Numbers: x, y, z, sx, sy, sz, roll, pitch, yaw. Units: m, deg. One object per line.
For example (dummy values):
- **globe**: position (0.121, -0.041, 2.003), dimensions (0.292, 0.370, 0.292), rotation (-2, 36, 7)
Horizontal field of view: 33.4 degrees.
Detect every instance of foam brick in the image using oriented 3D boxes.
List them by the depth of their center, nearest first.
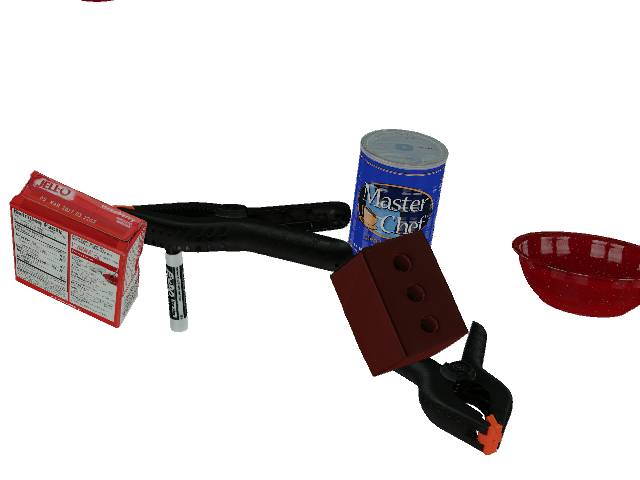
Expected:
- **foam brick**: position (0.051, 0.042, 0.708), dimensions (0.052, 0.078, 0.051), rotation (-17, -13, -32)

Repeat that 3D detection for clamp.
- **clamp**: position (-0.068, -0.008, 0.886), dimensions (0.210, 0.036, 0.164), rotation (2, 13, -6)
- **clamp**: position (0.124, 0.120, 0.930), dimensions (0.120, 0.039, 0.172), rotation (-13, 35, -22)

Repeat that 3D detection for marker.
- **marker**: position (-0.150, 0.039, 1.105), dimensions (0.020, 0.121, 0.020), rotation (0, 28, 0)

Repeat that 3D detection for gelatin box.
- **gelatin box**: position (-0.145, 0.006, 0.637), dimensions (0.073, 0.030, 0.089), rotation (24, -36, 3)

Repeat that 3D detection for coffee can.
- **coffee can**: position (0.090, -0.048, 1.267), dimensions (0.102, 0.140, 0.103), rotation (5, 28, -3)

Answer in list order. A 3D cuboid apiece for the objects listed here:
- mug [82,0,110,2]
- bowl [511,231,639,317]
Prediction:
- **mug**: position (-0.174, -0.228, 0.785), dimensions (0.117, 0.081, 0.093), rotation (-3, 40, 3)
- **bowl**: position (0.275, 0.038, 1.100), dimensions (0.162, 0.055, 0.162), rotation (5, 17, -2)
